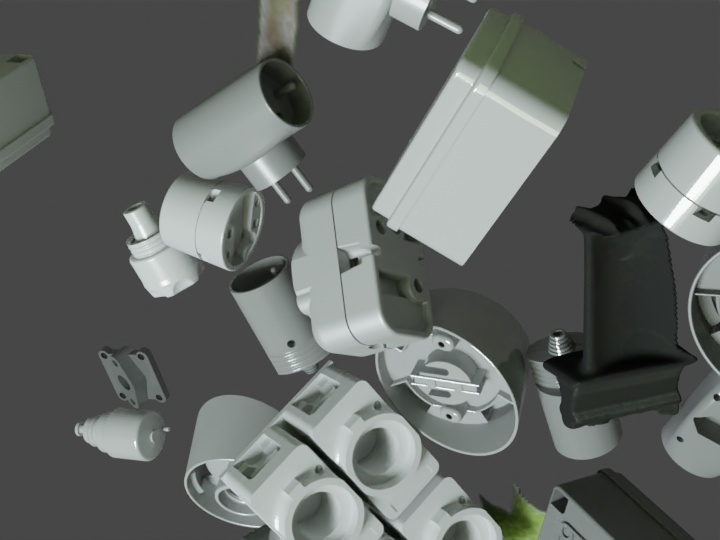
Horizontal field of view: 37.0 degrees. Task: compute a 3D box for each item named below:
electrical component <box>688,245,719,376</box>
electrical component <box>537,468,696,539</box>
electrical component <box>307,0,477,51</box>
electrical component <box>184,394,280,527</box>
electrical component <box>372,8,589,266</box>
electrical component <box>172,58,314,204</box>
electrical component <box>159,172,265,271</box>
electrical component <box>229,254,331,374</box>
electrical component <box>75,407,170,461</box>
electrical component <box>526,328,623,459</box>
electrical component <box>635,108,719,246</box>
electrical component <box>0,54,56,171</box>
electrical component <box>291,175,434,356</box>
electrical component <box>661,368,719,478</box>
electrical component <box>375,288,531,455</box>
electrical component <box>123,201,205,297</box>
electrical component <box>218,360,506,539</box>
[{"bbox_3d":[0.222,0.018,0.556,0.099,0.064,0.099,13,128,17],"label":"electrical component"},{"bbox_3d":[0.164,0.203,0.684,0.109,0.056,0.108,43,131,46],"label":"electrical component"},{"bbox_3d":[0.021,-0.147,0.543,0.079,0.044,0.077,29,132,3],"label":"electrical component"},{"bbox_3d":[-0.084,0.149,0.819,0.099,0.064,0.099,7,136,7],"label":"electrical component"},{"bbox_3d":[0.061,-0.069,0.560,0.057,0.078,0.113,31,132,-2],"label":"electrical component"},{"bbox_3d":[-0.059,-0.074,0.636,0.077,0.044,0.079,-24,111,37],"label":"electrical component"},{"bbox_3d":[-0.094,-0.032,0.678,0.047,0.055,0.055,18,130,18],"label":"electrical component"},{"bbox_3d":[-0.049,0.035,0.714,0.043,0.043,0.081,-11,119,32],"label":"electrical component"},{"bbox_3d":[-0.192,0.129,0.855,0.078,0.040,0.040,1,125,25],"label":"electrical component"},{"bbox_3d":[0.130,0.070,0.654,0.043,0.043,0.081,-5,122,28],"label":"electrical component"},{"bbox_3d":[0.174,-0.048,0.538,0.055,0.055,0.047,32,128,1],"label":"electrical component"},{"bbox_3d":[-0.271,-0.094,0.681,0.109,0.108,0.056,6,124,22],"label":"electrical component"},{"bbox_3d":[0.000,0.000,0.631,0.059,0.054,0.095,-19,71,35],"label":"electrical component"},{"bbox_3d":[0.229,0.089,0.621,0.079,0.043,0.077,28,132,4],"label":"electrical component"},{"bbox_3d":[0.058,0.063,0.669,0.099,0.064,0.099,13,129,17],"label":"electrical component"},{"bbox_3d":[-0.135,-0.016,0.717,0.043,0.043,0.062,-12,117,32],"label":"electrical component"},{"bbox_3d":[0.012,0.166,0.717,0.186,0.105,0.060,50,165,-23],"label":"electrical component"}]
